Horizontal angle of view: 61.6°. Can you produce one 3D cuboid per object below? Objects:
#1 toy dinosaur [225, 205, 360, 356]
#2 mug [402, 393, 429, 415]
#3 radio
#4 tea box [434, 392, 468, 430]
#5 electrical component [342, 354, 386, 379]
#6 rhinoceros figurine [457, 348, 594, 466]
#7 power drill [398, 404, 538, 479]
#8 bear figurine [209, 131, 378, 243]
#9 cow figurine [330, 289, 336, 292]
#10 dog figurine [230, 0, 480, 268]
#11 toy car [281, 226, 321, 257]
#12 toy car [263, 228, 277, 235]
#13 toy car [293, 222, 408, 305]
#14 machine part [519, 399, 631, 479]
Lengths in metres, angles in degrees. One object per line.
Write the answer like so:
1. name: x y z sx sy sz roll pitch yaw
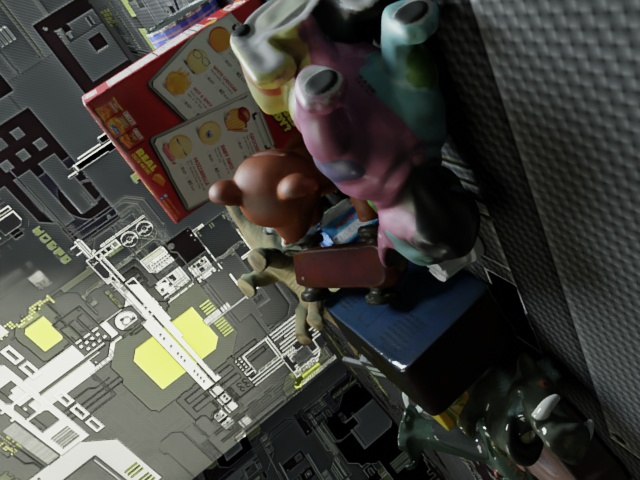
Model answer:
1. toy dinosaur: -0.069 0.031 1.020 0.471 0.198 0.105 48 129 -3
2. mug: 0.177 0.231 0.892 0.081 0.109 0.107 20 136 61
3. radio: 0.104 0.089 0.620 0.073 0.131 0.230 55 170 -21
4. tea box: 0.157 0.162 0.746 0.169 0.098 0.068 53 171 -12
5. electrical component: 0.103 0.211 0.943 0.119 0.048 0.074 5 147 39
6. rhinoceros figurine: 0.195 0.159 0.543 0.073 0.112 0.190 39 -173 -16
7. power drill: 0.230 0.325 0.810 0.208 0.086 0.231 4 133 34
8. bear figurine: -0.014 -0.045 0.544 0.196 0.120 0.131 -59 -42 -57
9. cow figurine: 0.084 0.104 0.945 0.127 0.085 0.194 41 167 32
10. dog figurine: 0.041 -0.074 0.422 0.192 0.108 0.219 43 169 42
11. toy car: -0.002 -0.002 0.814 0.201 0.056 0.073 27 -120 -60
12. toy car: -0.053 -0.073 0.927 0.162 0.109 0.102 -107 8 -72
13. toy car: 0.030 0.030 0.642 0.202 0.053 0.089 -10 91 57
14. machine part: 0.264 0.235 0.624 0.179 0.056 0.179 51 169 13
